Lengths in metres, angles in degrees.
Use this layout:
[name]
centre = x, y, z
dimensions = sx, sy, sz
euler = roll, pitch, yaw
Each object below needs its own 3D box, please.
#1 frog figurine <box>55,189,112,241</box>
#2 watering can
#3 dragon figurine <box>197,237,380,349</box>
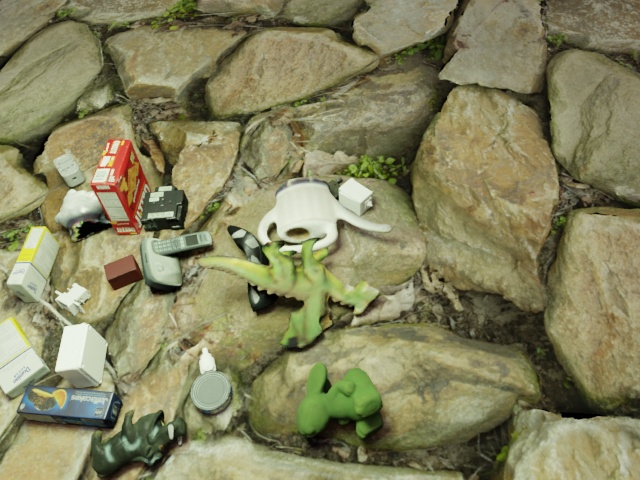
[frog figurine]
centre = -0.667, -0.092, 1.428
dimensions = 0.137, 0.121, 0.162
euler = -34, 68, 2
[watering can]
centre = 0.004, -0.069, 1.369
dimensions = 0.347, 0.101, 0.230
euler = -9, 55, 1
[dragon figurine]
centre = -0.063, 0.128, 1.196
dimensions = 0.411, 0.120, 0.246
euler = -7, 75, -14
